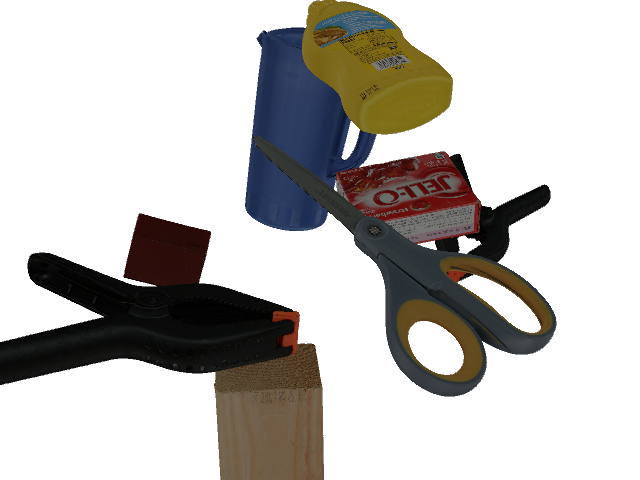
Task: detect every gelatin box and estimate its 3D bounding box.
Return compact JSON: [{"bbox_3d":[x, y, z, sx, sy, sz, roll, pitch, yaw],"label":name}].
[{"bbox_3d":[0.063,-0.029,0.775,0.089,0.030,0.073,-11,36,-9],"label":"gelatin box"}]

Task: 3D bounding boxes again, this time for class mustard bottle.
[{"bbox_3d":[0.037,-0.174,0.998,0.096,0.058,0.192,-19,45,-18],"label":"mustard bottle"}]

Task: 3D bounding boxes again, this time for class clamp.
[{"bbox_3d":[-0.121,0.051,0.730,0.210,0.036,0.164,1,24,-8],"label":"clamp"},{"bbox_3d":[0.163,-0.027,1.151,0.120,0.039,0.171,24,48,22],"label":"clamp"}]

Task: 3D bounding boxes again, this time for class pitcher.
[{"bbox_3d":[-0.016,-0.136,1.335,0.144,0.243,0.149,4,23,-16],"label":"pitcher"}]

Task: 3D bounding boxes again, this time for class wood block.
[{"bbox_3d":[-0.043,0.203,0.937,0.090,0.206,0.091,-2,19,-5],"label":"wood block"}]

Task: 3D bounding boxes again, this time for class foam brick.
[{"bbox_3d":[-0.156,0.014,1.087,0.078,0.051,0.053,15,26,-7],"label":"foam brick"}]

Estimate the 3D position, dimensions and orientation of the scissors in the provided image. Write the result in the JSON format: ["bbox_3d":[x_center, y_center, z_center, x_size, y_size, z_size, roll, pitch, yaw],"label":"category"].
[{"bbox_3d":[0.025,0.013,0.563,0.202,0.016,0.096,27,52,15],"label":"scissors"}]
